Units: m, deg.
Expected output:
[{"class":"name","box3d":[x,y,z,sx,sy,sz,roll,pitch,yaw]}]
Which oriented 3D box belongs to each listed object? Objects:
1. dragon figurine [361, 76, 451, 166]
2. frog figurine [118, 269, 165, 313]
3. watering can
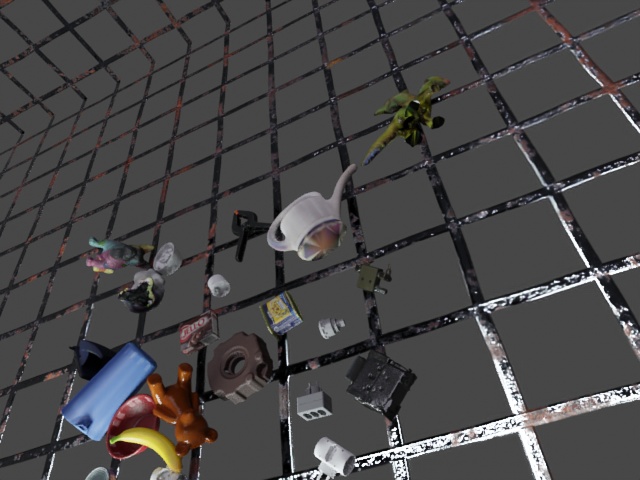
[{"class":"dragon figurine","box3d":[0.252,-0.389,1.617,0.411,0.120,0.246,-36,27,-2]},{"class":"frog figurine","box3d":[-0.557,0.162,1.648,0.137,0.122,0.160,-48,9,0]},{"class":"watering can","box3d":[0.004,-0.074,1.475,0.348,0.102,0.228,-37,45,-1]}]
